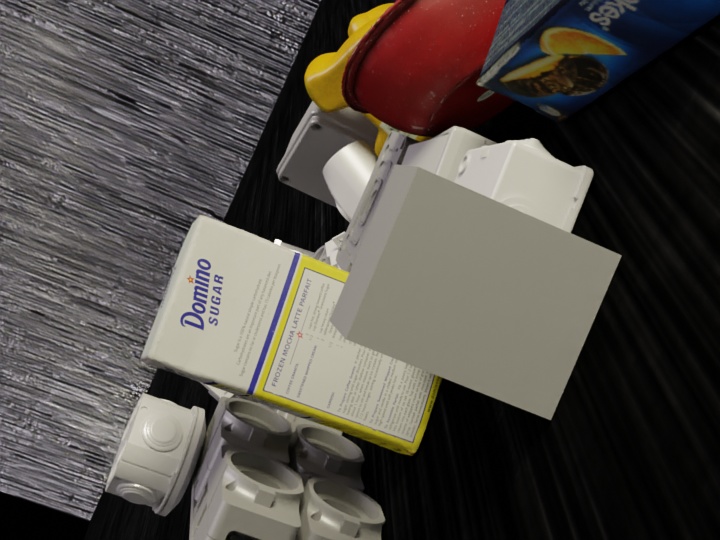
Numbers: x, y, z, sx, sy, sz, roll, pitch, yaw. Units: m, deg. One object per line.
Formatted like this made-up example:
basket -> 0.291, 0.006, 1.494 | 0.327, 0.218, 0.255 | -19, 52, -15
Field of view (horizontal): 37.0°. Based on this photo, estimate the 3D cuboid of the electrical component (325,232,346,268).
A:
electrical component -> 0.000, 0.000, 0.884 | 0.048, 0.066, 0.055 | -28, 33, 12

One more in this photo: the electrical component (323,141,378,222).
electrical component -> 0.019, -0.066, 0.891 | 0.044, 0.077, 0.079 | -47, -16, 33

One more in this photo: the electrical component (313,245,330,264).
electrical component -> -0.016, -0.005, 0.984 | 0.079, 0.044, 0.077 | -51, 11, 18

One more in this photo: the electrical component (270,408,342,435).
electrical component -> -0.035, 0.083, 0.880 | 0.109, 0.056, 0.108 | -176, 108, -78

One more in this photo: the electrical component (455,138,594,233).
electrical component -> 0.076, -0.023, 0.597 | 0.100, 0.048, 0.099 | -168, 100, -78

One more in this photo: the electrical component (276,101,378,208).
electrical component -> -0.006, -0.106, 0.969 | 0.108, 0.109, 0.056 | -50, 19, 56

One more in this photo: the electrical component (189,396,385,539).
electrical component -> -0.051, 0.149, 0.712 | 0.186, 0.105, 0.060 | -122, 55, -76

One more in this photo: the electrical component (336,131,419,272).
electrical component -> 0.033, -0.041, 0.803 | 0.078, 0.057, 0.113 | -126, 59, -76

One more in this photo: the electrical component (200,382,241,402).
electrical component -> -0.089, 0.071, 0.830 | 0.081, 0.042, 0.063 | -40, -23, -28

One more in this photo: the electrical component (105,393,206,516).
electrical component -> -0.145, 0.131, 0.769 | 0.080, 0.051, 0.080 | -158, 90, -78

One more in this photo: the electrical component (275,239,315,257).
electrical component -> -0.079, 0.059, 1.074 | 0.089, 0.062, 0.150 | 103, -175, -73

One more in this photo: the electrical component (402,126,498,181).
electrical component -> 0.060, -0.051, 0.689 | 0.096, 0.061, 0.061 | 168, 124, -76
